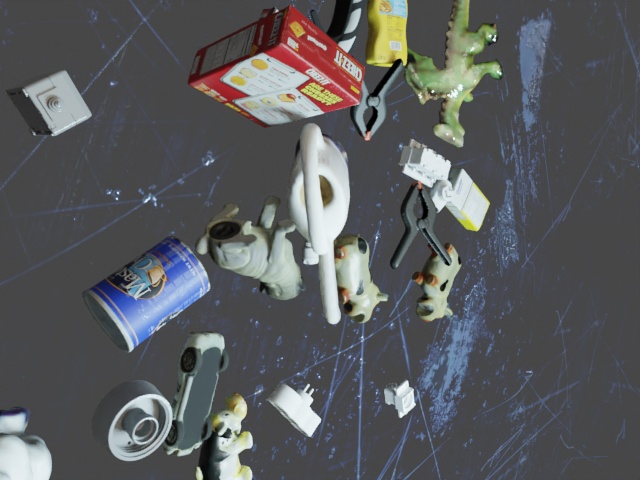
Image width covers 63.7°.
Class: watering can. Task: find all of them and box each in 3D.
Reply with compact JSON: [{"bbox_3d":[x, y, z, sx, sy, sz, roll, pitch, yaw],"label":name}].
[{"bbox_3d":[0.003,-0.045,0.902,0.229,0.104,0.340,-83,167,-60],"label":"watering can"}]

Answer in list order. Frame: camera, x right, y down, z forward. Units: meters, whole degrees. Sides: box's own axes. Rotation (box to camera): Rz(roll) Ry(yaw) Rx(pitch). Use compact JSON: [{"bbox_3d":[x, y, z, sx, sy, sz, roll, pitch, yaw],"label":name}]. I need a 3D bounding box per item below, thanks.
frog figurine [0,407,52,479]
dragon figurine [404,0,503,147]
[{"bbox_3d":[-0.379,0.273,0.594,0.136,0.160,0.123,27,80,-44],"label":"frog figurine"},{"bbox_3d":[0.292,-0.420,1.189,0.245,0.122,0.406,-22,104,-31],"label":"dragon figurine"}]
